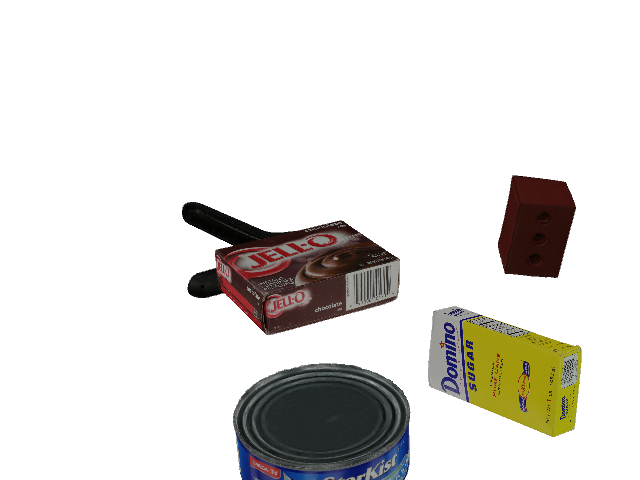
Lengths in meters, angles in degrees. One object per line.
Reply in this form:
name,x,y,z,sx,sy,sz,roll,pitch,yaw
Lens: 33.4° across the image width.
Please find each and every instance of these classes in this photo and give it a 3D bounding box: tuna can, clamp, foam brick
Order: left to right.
clamp,-0.044,0.022,1.094,0.210,0.036,0.164,11,29,-8
tuna can,0.001,0.097,0.521,0.086,0.034,0.086,-3,26,1
foam brick,0.199,-0.013,0.989,0.053,0.078,0.051,5,30,-2

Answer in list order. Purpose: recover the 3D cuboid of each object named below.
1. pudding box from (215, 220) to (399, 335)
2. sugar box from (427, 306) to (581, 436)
pudding box,-0.011,0.025,0.795,0.113,0.039,0.090,-12,26,-25
sugar box,0.195,0.138,1.154,0.048,0.093,0.177,-10,17,-43
